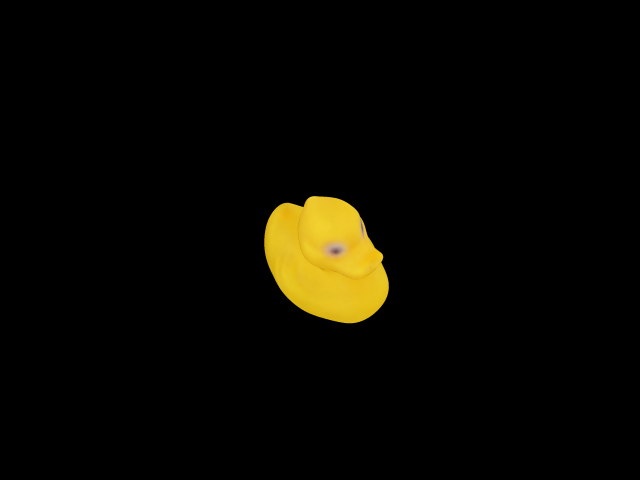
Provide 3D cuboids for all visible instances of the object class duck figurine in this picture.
[{"bbox_3d":[0.004,0.001,0.400,0.104,0.086,0.078,39,66,22],"label":"duck figurine"}]
